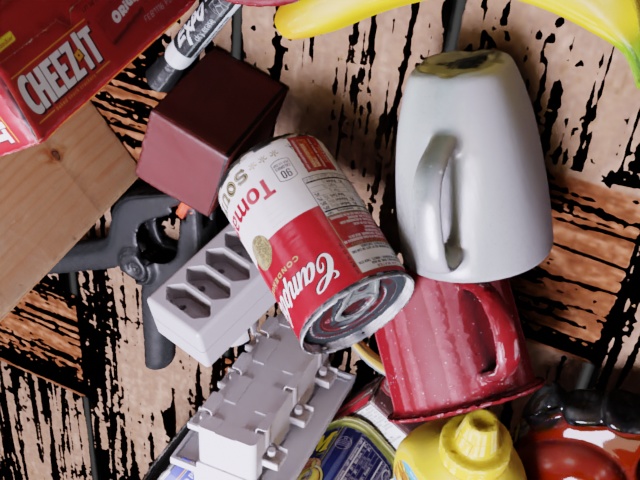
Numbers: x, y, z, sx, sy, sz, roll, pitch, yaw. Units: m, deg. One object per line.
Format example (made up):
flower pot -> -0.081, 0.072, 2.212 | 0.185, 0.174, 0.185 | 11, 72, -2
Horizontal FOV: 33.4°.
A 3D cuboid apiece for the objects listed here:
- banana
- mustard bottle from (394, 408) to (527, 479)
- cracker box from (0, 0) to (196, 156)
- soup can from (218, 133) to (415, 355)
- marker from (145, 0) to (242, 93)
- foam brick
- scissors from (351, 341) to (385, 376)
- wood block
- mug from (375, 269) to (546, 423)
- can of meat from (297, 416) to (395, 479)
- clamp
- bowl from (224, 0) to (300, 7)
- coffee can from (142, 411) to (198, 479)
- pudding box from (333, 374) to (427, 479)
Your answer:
banana -> 0.066, -0.120, 0.506 | 0.198, 0.037, 0.069 | 14, 90, 28
mustard bottle -> 0.084, 0.163, 0.651 | 0.096, 0.058, 0.192 | 46, 150, 32
cracker box -> -0.195, -0.099, 0.602 | 0.214, 0.164, 0.072 | -10, 122, 36
soup can -> -0.004, 0.001, 0.573 | 0.102, 0.068, 0.069 | 58, 142, 25
marker -> -0.068, -0.122, 0.611 | 0.020, 0.020, 0.121 | 43, 135, -8
foam brick -> -0.063, -0.063, 0.615 | 0.051, 0.078, 0.053 | 30, 135, 4
scissors -> 0.018, 0.008, 0.670 | 0.096, 0.016, 0.201 | -16, 117, 37
wood block -> -0.215, -0.008, 0.659 | 0.090, 0.205, 0.090 | -18, 115, 39
mug -> 0.077, 0.052, 0.599 | 0.117, 0.093, 0.081 | 154, 102, -74
can of meat -> -0.006, 0.176, 0.721 | 0.057, 0.083, 0.102 | 49, 136, -11
clamp -> -0.115, 0.022, 0.743 | 0.120, 0.039, 0.172 | 46, 135, -11
bowl -> -0.033, -0.195, 0.502 | 0.162, 0.055, 0.162 | 16, 132, 18
coffee can -> -0.058, 0.202, 0.814 | 0.140, 0.102, 0.103 | 41, 135, -5
pudding box -> 0.058, 0.153, 0.751 | 0.113, 0.039, 0.090 | 43, 137, -4
